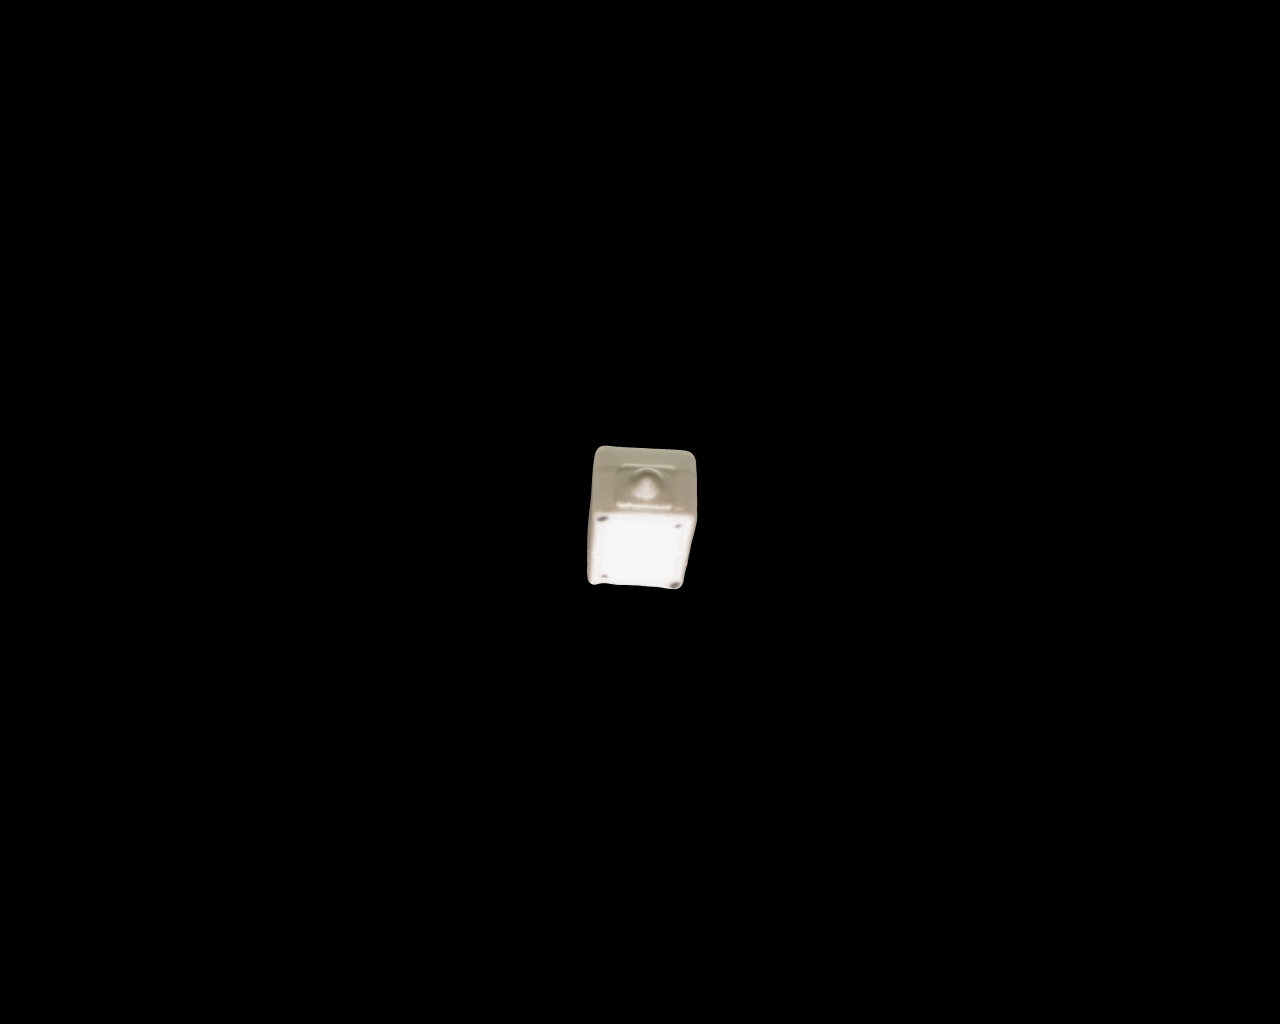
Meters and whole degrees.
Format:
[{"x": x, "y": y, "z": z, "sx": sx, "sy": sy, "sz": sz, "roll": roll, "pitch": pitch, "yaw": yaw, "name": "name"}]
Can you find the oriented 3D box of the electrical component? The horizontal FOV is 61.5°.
[{"x": 0.001, "y": -0.003, "z": 0.650, "sx": 0.062, "sy": 0.061, "sz": 0.096, "roll": 3, "pitch": -37, "yaw": -4, "name": "electrical component"}]
